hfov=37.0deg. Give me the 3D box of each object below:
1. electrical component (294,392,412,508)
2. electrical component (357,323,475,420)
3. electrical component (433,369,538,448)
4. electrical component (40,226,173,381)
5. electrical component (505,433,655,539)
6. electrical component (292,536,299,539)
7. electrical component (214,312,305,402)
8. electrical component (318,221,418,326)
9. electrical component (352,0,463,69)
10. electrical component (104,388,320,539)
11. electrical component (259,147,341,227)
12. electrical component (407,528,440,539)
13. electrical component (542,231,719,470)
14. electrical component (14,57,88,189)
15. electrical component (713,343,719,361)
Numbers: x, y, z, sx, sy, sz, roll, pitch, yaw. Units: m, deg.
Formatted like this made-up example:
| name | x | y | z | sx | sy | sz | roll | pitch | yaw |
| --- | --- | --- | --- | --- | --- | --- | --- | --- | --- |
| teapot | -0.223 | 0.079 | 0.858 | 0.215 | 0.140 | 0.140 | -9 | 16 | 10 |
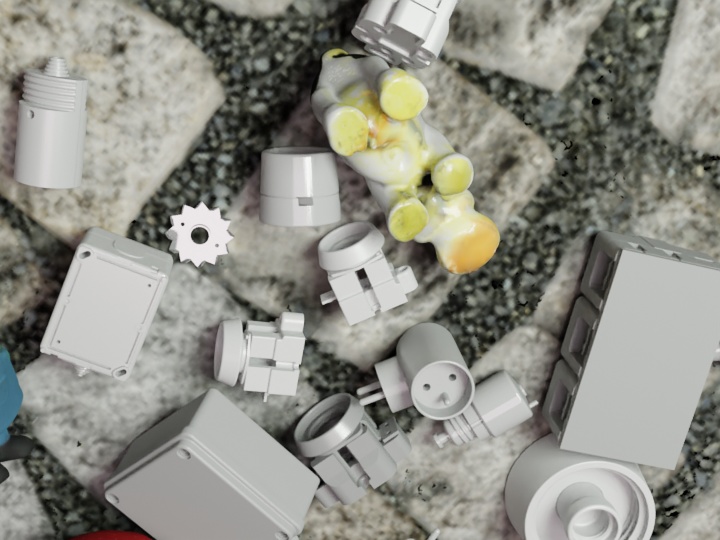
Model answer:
| name | x | y | z | sx | sy | sz | roll | pitch | yaw |
| --- | --- | --- | --- | --- | --- | --- | --- | --- | --- |
| electrical component | -0.011 | 0.127 | 0.778 | 0.078 | 0.058 | 0.057 | -34 | 109 | 6 |
| electrical component | 0.036 | 0.077 | 0.756 | 0.079 | 0.077 | 0.044 | -21 | 107 | 1 |
| electrical component | 0.090 | 0.106 | 0.789 | 0.078 | 0.040 | 0.040 | -32 | 107 | 5 |
| electrical component | -0.173 | 0.026 | 0.731 | 0.062 | 0.061 | 0.096 | 21 | 104 | -11 |
| electrical component | 0.168 | 0.180 | 0.808 | 0.108 | 0.060 | 0.108 | -1 | 107 | -5 |
| electrical component | -0.061 | 0.219 | 0.807 | 0.040 | 0.046 | 0.040 | -1 | 107 | -5 |
| electrical component | -0.072 | 0.059 | 0.759 | 0.055 | 0.048 | 0.066 | 6 | 106 | -15 |
| electrical component | 0.000 | 0.000 | 0.748 | 0.066 | 0.048 | 0.055 | -23 | 115 | 2 |
| electrical component | 0.033 | -0.169 | 0.687 | 0.058 | 0.078 | 0.057 | 25 | 84 | -11 |
| electrical component | -0.105 | 0.152 | 0.756 | 0.109 | 0.056 | 0.109 | 44 | 129 | -15 |
| electrical component | -0.041 | -0.057 | 0.722 | 0.055 | 0.055 | 0.047 | -2 | 103 | -5 |
| electrical component | 0.039 | 0.229 | 0.809 | 0.047 | 0.065 | 0.076 | 31 | 102 | -13 |
| electrical component | 0.198 | 0.056 | 0.773 | 0.089 | 0.061 | 0.150 | 12 | 105 | -9 |
| electrical component | -0.200 | -0.097 | 0.700 | 0.043 | 0.043 | 0.081 | 7 | 106 | -7 |
| electrical component | 0.276 | 0.054 | 0.790 | 0.062 | 0.048 | 0.048 | -13 | 108 | 6 |
